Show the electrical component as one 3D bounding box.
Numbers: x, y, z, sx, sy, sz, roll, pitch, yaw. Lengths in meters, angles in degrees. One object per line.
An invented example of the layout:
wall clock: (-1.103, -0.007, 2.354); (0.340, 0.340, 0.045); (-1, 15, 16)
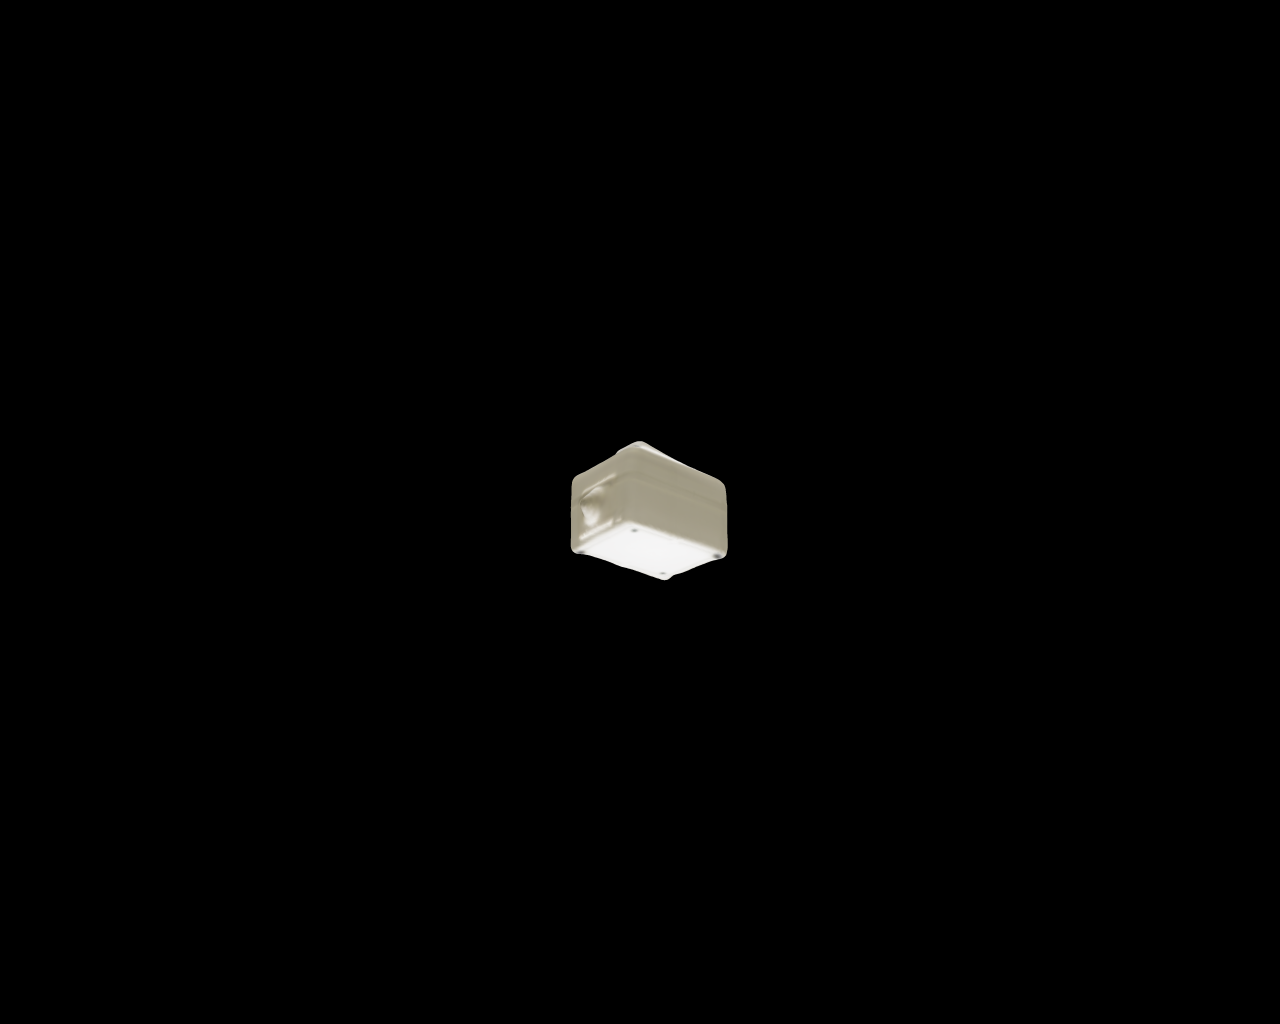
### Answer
electrical component: (0.001, -0.003, 0.650); (0.096, 0.061, 0.061); (20, -32, -36)
